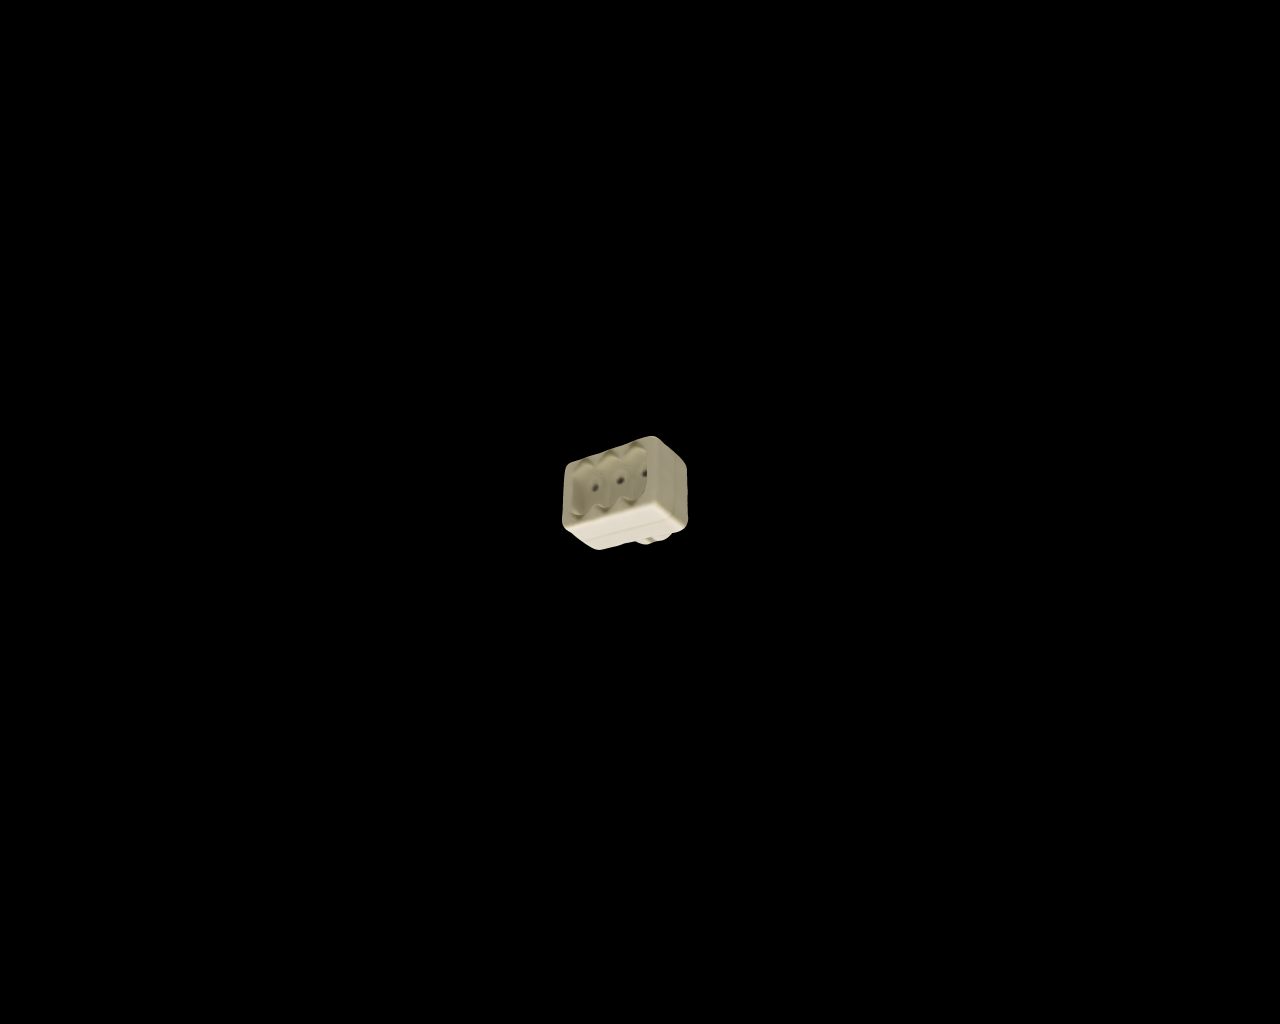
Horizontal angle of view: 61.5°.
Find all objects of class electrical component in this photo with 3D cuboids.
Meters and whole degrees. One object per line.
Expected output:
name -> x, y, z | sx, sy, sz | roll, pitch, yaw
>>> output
electrical component -> 0.001, -0.003, 0.650 | 0.065, 0.047, 0.076 | -16, -32, 27
